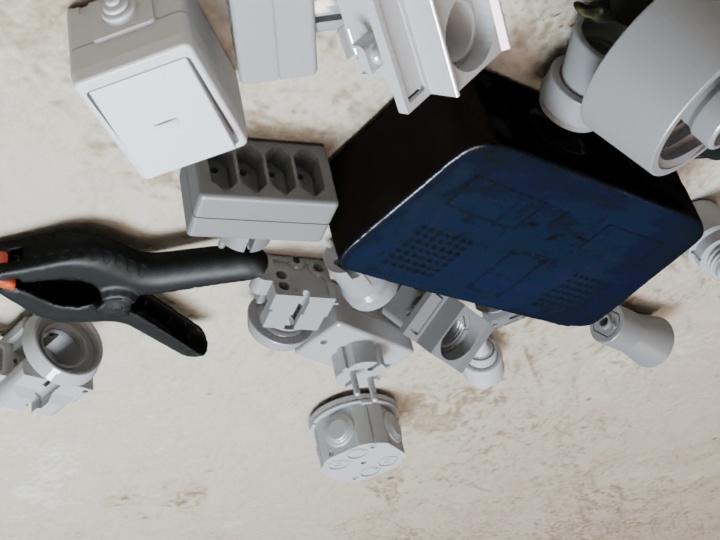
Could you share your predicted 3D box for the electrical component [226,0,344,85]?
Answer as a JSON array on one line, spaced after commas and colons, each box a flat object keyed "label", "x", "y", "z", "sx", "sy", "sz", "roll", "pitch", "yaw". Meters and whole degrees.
[{"label": "electrical component", "x": -0.026, "y": -0.134, "z": 0.522, "sx": 0.077, "sy": 0.047, "sz": 0.065, "roll": -9, "pitch": 146, "yaw": -6}]

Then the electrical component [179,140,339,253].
[{"label": "electrical component", "x": -0.066, "y": -0.036, "z": 0.649, "sx": 0.083, "sy": 0.047, "sz": 0.075, "roll": 2, "pitch": 143, "yaw": -22}]

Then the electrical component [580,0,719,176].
[{"label": "electrical component", "x": 0.176, "y": -0.097, "z": 0.562, "sx": 0.108, "sy": 0.060, "sz": 0.108, "roll": -35, "pitch": 158, "yaw": -17}]

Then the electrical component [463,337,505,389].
[{"label": "electrical component", "x": 0.099, "y": 0.070, "z": 0.874, "sx": 0.035, "sy": 0.035, "sz": 0.061, "roll": -15, "pitch": 144, "yaw": 1}]

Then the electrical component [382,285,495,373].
[{"label": "electrical component", "x": 0.054, "y": 0.036, "z": 0.777, "sx": 0.042, "sy": 0.064, "sz": 0.081, "roll": -55, "pitch": 138, "yaw": 0}]

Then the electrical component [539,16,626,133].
[{"label": "electrical component", "x": 0.131, "y": -0.112, "z": 0.612, "sx": 0.045, "sy": 0.045, "sz": 0.055, "roll": 0, "pitch": 144, "yaw": -19}]

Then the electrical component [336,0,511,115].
[{"label": "electrical component", "x": 0.016, "y": -0.142, "z": 0.472, "sx": 0.079, "sy": 0.063, "sz": 0.121, "roll": -45, "pitch": 132, "yaw": -30}]

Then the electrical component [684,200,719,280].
[{"label": "electrical component", "x": 0.254, "y": -0.016, "z": 0.770, "sx": 0.040, "sy": 0.078, "sz": 0.040, "roll": -9, "pitch": 131, "yaw": -10}]

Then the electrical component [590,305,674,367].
[{"label": "electrical component", "x": 0.221, "y": 0.051, "z": 0.885, "sx": 0.065, "sy": 0.044, "sz": 0.044, "roll": 21, "pitch": 133, "yaw": -34}]

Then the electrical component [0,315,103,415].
[{"label": "electrical component", "x": -0.212, "y": 0.061, "z": 0.731, "sx": 0.078, "sy": 0.058, "sz": 0.057, "roll": 20, "pitch": 137, "yaw": -39}]

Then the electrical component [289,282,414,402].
[{"label": "electrical component", "x": -0.003, "y": 0.061, "z": 0.788, "sx": 0.047, "sy": 0.075, "sz": 0.083, "roll": -36, "pitch": 140, "yaw": 29}]

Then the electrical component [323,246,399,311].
[{"label": "electrical component", "x": 0.000, "y": 0.000, "z": 0.733, "sx": 0.040, "sy": 0.040, "sz": 0.046, "roll": -22, "pitch": 140, "yaw": 13}]

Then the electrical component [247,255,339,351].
[{"label": "electrical component", "x": -0.050, "y": 0.023, "z": 0.745, "sx": 0.066, "sy": 0.048, "sz": 0.055, "roll": 5, "pitch": 135, "yaw": -26}]

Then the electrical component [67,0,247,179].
[{"label": "electrical component", "x": -0.102, "y": -0.097, "z": 0.536, "sx": 0.062, "sy": 0.061, "sz": 0.096, "roll": -18, "pitch": 146, "yaw": 7}]

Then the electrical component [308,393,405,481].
[{"label": "electrical component", "x": -0.002, "y": 0.145, "z": 0.932, "sx": 0.080, "sy": 0.051, "sz": 0.080, "roll": -9, "pitch": 146, "yaw": -6}]
